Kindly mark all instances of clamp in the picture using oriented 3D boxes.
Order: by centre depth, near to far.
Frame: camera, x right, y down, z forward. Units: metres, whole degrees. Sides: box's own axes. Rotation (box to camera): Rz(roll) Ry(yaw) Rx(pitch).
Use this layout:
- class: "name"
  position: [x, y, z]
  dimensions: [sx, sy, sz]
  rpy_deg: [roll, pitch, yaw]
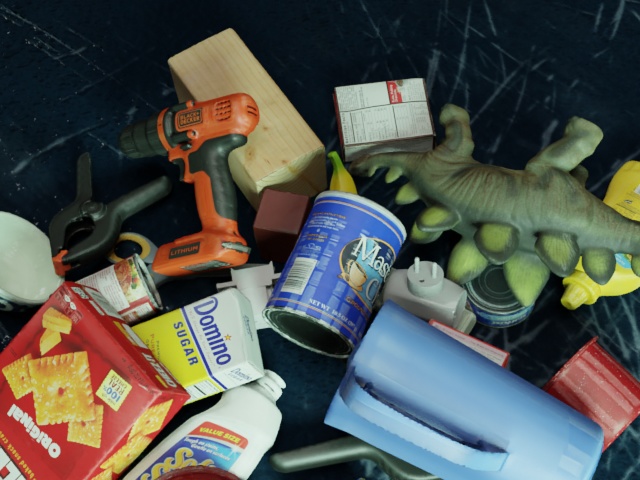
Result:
- class: "clamp"
  position: [0.069, 0.182, 1.083]
  dimensions: [0.210, 0.036, 0.164]
  rpy_deg: [14, 61, 8]
- class: "clamp"
  position: [-0.244, -0.028, 1.209]
  dimensions: [0.120, 0.039, 0.171]
  rpy_deg: [6, 53, 13]

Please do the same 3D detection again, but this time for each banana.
- class: "banana"
  position: [0.007, 0.005, 1.174]
  dimensions: [0.037, 0.069, 0.197]
  rpy_deg: [-9, 61, 50]

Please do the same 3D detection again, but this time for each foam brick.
- class: "foam brick"
  position: [-0.039, -0.014, 1.177]
  dimensions: [0.053, 0.078, 0.051]
  rpy_deg: [11, 63, 10]

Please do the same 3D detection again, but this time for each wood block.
- class: "wood block"
  position: [-0.084, -0.136, 1.242]
  dimensions: [0.090, 0.091, 0.206]
  rpy_deg: [-30, 63, -14]

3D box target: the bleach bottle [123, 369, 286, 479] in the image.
- class: "bleach bottle"
  position: [-0.127, 0.225, 1.055]
  dimensions: [0.103, 0.068, 0.250]
  rpy_deg: [33, 65, 17]

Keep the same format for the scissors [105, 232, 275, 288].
- class: "scissors"
  position: [-0.158, 0.020, 1.200]
  dimensions: [0.201, 0.016, 0.096]
  rpy_deg: [-15, 60, -6]

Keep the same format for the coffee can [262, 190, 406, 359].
- class: "coffee can"
  position: [0.015, 0.035, 1.088]
  dimensions: [0.103, 0.103, 0.140]
  rpy_deg: [20, 68, 13]

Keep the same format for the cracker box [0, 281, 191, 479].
- class: "cracker box"
  position: [-0.256, 0.172, 1.042]
  dimensions: [0.214, 0.072, 0.164]
  rpy_deg: [-48, 66, 5]

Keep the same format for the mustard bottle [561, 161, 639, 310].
- class: "mustard bottle"
  position: [0.323, 0.004, 1.159]
  dimensions: [0.096, 0.058, 0.191]
  rpy_deg: [35, 67, 22]

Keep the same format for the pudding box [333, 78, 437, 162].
- class: "pudding box"
  position: [0.076, -0.143, 1.269]
  dimensions: [0.113, 0.039, 0.090]
  rpy_deg: [-7, 61, 1]

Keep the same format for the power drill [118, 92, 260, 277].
- class: "power drill"
  position: [-0.146, -0.058, 1.162]
  dimensions: [0.185, 0.057, 0.187]
  rpy_deg: [-11, 77, 32]

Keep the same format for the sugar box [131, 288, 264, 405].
- class: "sugar box"
  position: [-0.149, 0.122, 1.092]
  dimensions: [0.176, 0.048, 0.093]
  rpy_deg: [-24, 55, 14]

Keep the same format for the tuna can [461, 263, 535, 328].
- class: "tuna can"
  position: [0.193, 0.050, 1.154]
  dimensions: [0.086, 0.034, 0.086]
  rpy_deg: [-1, 60, 2]

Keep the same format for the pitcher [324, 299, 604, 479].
- class: "pitcher"
  position: [0.132, 0.169, 0.992]
  dimensions: [0.243, 0.145, 0.149]
  rpy_deg: [27, 56, 9]

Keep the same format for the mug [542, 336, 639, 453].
- class: "mug"
  position: [0.265, 0.165, 1.058]
  dimensions: [0.117, 0.093, 0.081]
  rpy_deg: [-45, 72, -3]

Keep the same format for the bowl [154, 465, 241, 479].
- class: "bowl"
  position: [-0.104, 0.289, 0.975]
  dimensions: [0.161, 0.055, 0.162]
  rpy_deg: [5, 78, -27]

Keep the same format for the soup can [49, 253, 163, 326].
- class: "soup can"
  position: [-0.227, 0.066, 1.135]
  dimensions: [0.102, 0.068, 0.068]
  rpy_deg: [-25, 62, -1]

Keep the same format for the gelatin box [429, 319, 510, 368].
- class: "gelatin box"
  position: [0.145, 0.124, 1.091]
  dimensions: [0.089, 0.073, 0.030]
  rpy_deg: [23, 64, 15]

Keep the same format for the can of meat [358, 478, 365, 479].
- class: "can of meat"
  position: [0.028, 0.288, 1.014]
  dimensions: [0.083, 0.057, 0.102]
  rpy_deg: [-25, 62, -13]
